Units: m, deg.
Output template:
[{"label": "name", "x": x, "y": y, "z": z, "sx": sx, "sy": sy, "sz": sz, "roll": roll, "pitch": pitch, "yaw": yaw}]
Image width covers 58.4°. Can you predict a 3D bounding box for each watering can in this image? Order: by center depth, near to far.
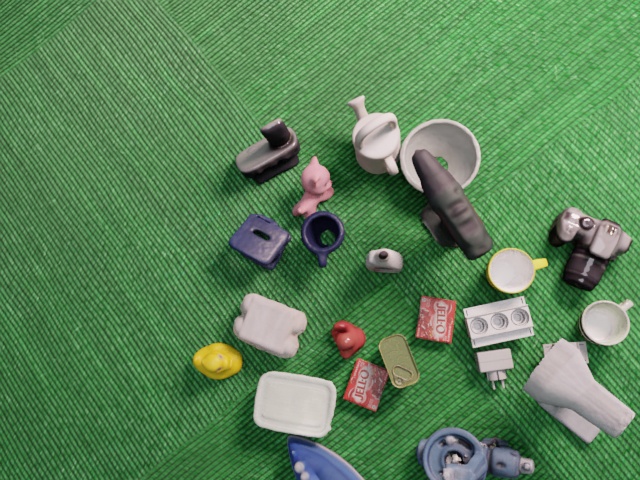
[{"label": "watering can", "x": 0.111, "y": -0.216, "z": 1.185, "sx": 0.172, "sy": 0.194, "sz": 0.101, "roll": 40, "pitch": 88, "yaw": 12}]

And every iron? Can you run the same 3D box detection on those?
[{"label": "iron", "x": 0.013, "y": 0.491, "z": 1.109, "sx": 0.118, "sy": 0.141, "sz": 0.258, "roll": -45, "pitch": 78, "yaw": -1}]

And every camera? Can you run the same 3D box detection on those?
[{"label": "camera", "x": 0.526, "y": 0.022, "z": 1.139, "sx": 0.143, "sy": 0.101, "sz": 0.137, "roll": 26, "pitch": 85, "yaw": 11}]

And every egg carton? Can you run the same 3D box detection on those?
[{"label": "egg carton", "x": -0.107, "y": 0.182, "z": 1.212, "sx": 0.150, "sy": 0.069, "sz": 0.107, "roll": 19, "pitch": 84, "yaw": 10}]

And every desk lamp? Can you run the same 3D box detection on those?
[{"label": "desk lamp", "x": 0.468, "y": 0.281, "z": 1.047, "sx": 0.203, "sy": 0.213, "sz": 0.118, "roll": 39, "pitch": 88, "yaw": 12}]

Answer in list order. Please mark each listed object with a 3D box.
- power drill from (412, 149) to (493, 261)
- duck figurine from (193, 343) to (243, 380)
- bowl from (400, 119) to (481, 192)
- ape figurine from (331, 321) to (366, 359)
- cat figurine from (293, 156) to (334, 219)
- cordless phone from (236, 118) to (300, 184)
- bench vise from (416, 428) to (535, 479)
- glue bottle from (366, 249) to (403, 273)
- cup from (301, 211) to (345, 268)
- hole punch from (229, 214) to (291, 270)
[{"label": "power drill", "x": 0.250, "y": -0.059, "z": 1.133, "sx": 0.075, "sy": 0.208, "sz": 0.229, "roll": -34, "pitch": 78, "yaw": 1}, {"label": "duck figurine", "x": -0.223, "y": 0.257, "z": 1.206, "sx": 0.104, "sy": 0.086, "sz": 0.077, "roll": 3, "pitch": 81, "yaw": 8}, {"label": "bowl", "x": 0.253, "y": -0.167, "z": 1.219, "sx": 0.167, "sy": 0.075, "sz": 0.167, "roll": -1, "pitch": 81, "yaw": 7}, {"label": "ape figurine", "x": 0.054, "y": 0.205, "z": 1.175, "sx": 0.076, "sy": 0.092, "sz": 0.078, "roll": 4, "pitch": 81, "yaw": 8}, {"label": "cat figurine", "x": -0.017, "y": -0.106, "z": 1.223, "sx": 0.067, "sy": 0.118, "sz": 0.128, "roll": 26, "pitch": 85, "yaw": 11}, {"label": "cordless phone", "x": -0.121, "y": -0.202, "z": 1.217, "sx": 0.147, "sy": 0.185, "sz": 0.094, "roll": -32, "pitch": 78, "yaw": 2}, {"label": "bench vise", "x": 0.283, "y": 0.400, "z": 1.048, "sx": 0.207, "sy": 0.220, "sz": 0.121, "roll": -16, "pitch": 79, "yaw": 5}, {"label": "glue bottle", "x": 0.128, "y": 0.039, "z": 1.151, "sx": 0.078, "sy": 0.173, "sz": 0.037, "roll": 1, "pitch": 81, "yaw": 8}, {"label": "cup", "x": 0.011, "y": 0.004, "z": 1.212, "sx": 0.091, "sy": 0.095, "sz": 0.118, "roll": -2, "pitch": 80, "yaw": 7}, {"label": "hole punch", "x": -0.129, "y": -0.001, "z": 1.234, "sx": 0.108, "sy": 0.091, "sz": 0.101, "roll": 27, "pitch": 85, "yaw": 11}]
